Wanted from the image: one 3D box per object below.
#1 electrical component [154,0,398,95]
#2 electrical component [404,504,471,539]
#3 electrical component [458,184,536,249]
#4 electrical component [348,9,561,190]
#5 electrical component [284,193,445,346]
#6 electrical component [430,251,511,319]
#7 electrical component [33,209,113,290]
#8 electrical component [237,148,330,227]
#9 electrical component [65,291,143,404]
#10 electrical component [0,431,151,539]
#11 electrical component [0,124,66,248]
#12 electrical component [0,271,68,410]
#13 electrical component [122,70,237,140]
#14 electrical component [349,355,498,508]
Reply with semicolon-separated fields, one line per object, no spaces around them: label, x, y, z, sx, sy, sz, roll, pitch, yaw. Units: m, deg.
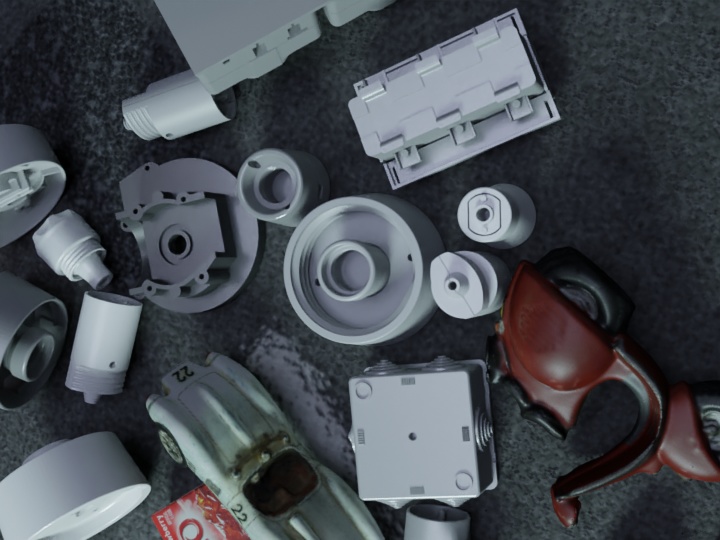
electrical component;-0.047;-0.210;0.723;0.186;0.060;0.105;-29;81;0
electrical component;0.066;0.203;0.719;0.079;0.043;0.077;6;92;18
electrical component;0.087;-0.035;0.698;0.044;0.065;0.044;1;92;19
electrical component;0.059;-0.113;0.708;0.121;0.063;0.078;-22;83;18
electrical component;0.000;0.000;0.731;0.108;0.060;0.108;0;90;19
electrical component;0.070;0.009;0.697;0.043;0.081;0.043;0;91;19
electrical component;-0.213;-0.012;0.812;0.062;0.043;0.043;44;103;12
electrical component;-0.055;-0.059;0.756;0.055;0.047;0.055;0;91;19
electrical component;-0.193;0.060;0.806;0.043;0.043;0.081;15;95;18
electrical component;-0.215;0.159;0.783;0.108;0.108;0.060;-37;73;15
electrical component;-0.271;-0.062;0.804;0.099;0.099;0.064;-30;75;17
electrical component;-0.266;0.053;0.805;0.064;0.099;0.099;21;97;11
electrical component;-0.136;-0.118;0.785;0.081;0.043;0.043;-16;86;18
electrical component;0.042;0.108;0.724;0.100;0.048;0.099;-6;88;19
